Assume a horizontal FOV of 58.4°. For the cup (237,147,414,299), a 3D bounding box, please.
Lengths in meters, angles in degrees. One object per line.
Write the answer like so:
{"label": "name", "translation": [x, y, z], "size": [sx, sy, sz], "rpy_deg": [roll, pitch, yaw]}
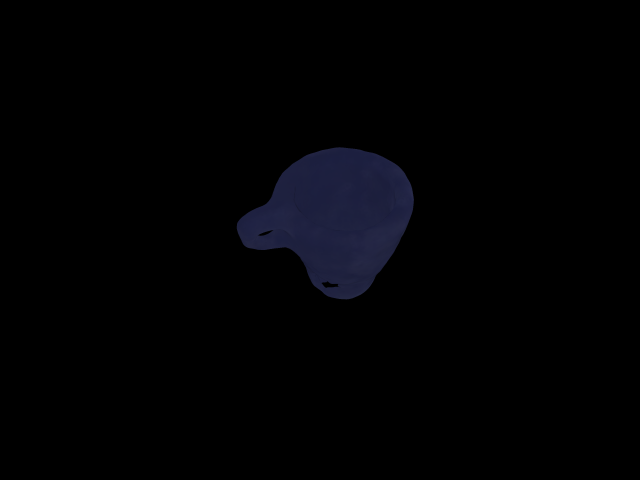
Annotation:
{"label": "cup", "translation": [0.004, 0.001, 0.400], "size": [0.118, 0.095, 0.091], "rpy_deg": [-17, 51, -14]}
